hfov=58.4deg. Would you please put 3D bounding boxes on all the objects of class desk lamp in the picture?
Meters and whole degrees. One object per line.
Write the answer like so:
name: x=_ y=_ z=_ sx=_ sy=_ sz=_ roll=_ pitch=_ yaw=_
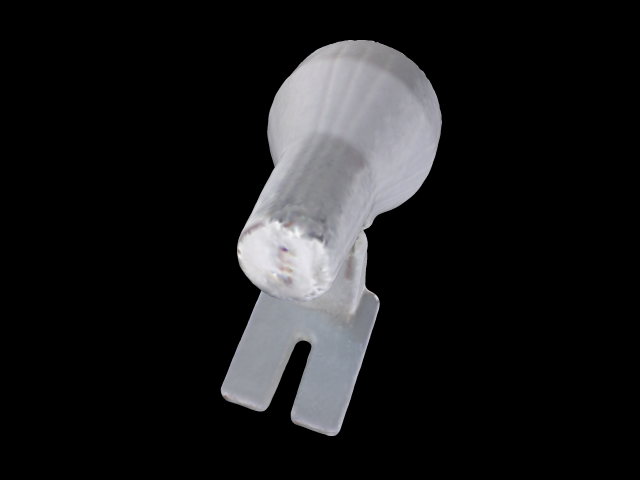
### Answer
desk lamp: x=0.004 y=0.001 z=0.400 sx=0.117 sy=0.214 sz=0.203 roll=15 pitch=58 yaw=10
